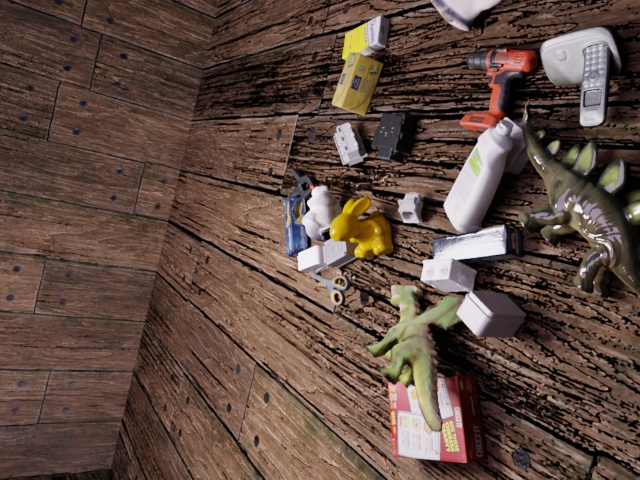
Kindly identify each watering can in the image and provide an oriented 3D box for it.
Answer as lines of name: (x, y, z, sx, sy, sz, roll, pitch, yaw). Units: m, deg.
watering can: (0.361, -0.663, 1.274, 0.103, 0.355, 0.220, 12, -49, -33)

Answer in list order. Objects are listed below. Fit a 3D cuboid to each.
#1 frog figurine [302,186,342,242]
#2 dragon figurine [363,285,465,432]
frog figurine: (0.005, -0.079, 1.572, 0.138, 0.162, 0.120, -22, -23, -18)
dragon figurine: (0.236, 0.211, 1.116, 0.120, 0.243, 0.416, 44, 1, -26)
